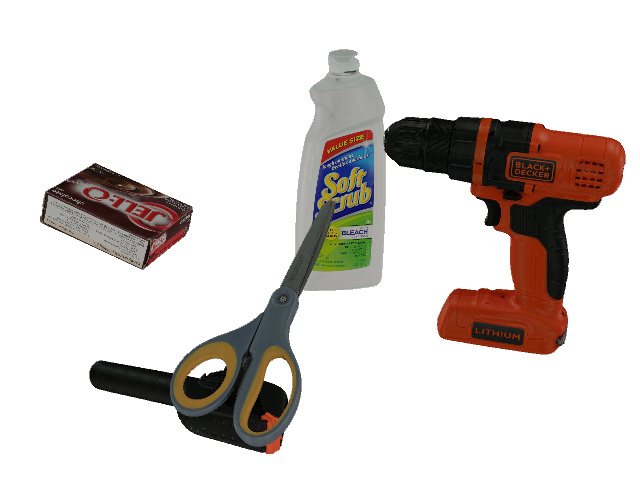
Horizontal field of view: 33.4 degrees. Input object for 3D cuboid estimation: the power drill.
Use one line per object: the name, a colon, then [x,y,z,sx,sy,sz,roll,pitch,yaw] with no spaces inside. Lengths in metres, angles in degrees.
power drill: [0.137,-0.007,0.851,0.184,0.188,0.057,9,29,14]

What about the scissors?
scissors: [-0.045,0.049,0.731,0.096,0.201,0.016,-1,-40,10]

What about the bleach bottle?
bleach bottle: [0.017,-0.073,1.114,0.102,0.251,0.068,-3,25,-3]

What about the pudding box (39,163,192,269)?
pudding box: [-0.189,-0.024,0.994,0.113,0.039,0.090,22,26,10]

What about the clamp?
clamp: [-0.083,0.131,0.929,0.164,0.036,0.210,-9,17,-38]
